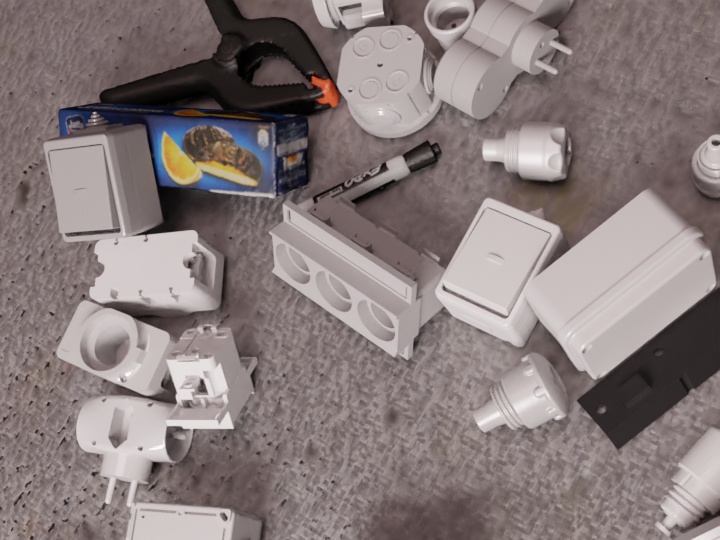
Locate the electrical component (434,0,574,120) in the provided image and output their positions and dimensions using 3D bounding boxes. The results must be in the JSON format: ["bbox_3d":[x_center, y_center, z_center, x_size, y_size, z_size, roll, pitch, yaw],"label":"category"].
[{"bbox_3d":[0.125,-0.171,0.812,0.074,0.052,0.138,34,84,27],"label":"electrical component"}]

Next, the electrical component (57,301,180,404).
[{"bbox_3d":[-0.183,0.063,0.835,0.089,0.055,0.050,18,78,25],"label":"electrical component"}]

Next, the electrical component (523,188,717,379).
[{"bbox_3d":[0.174,0.011,0.713,0.113,0.078,0.057,-39,60,3],"label":"electrical component"}]

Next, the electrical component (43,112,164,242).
[{"bbox_3d":[-0.200,-0.073,0.827,0.062,0.061,0.096,-3,103,24],"label":"electrical component"}]

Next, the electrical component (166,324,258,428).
[{"bbox_3d":[-0.111,0.078,0.792,0.042,0.063,0.081,-2,28,18],"label":"electrical component"}]

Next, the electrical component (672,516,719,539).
[{"bbox_3d":[0.222,0.172,0.637,0.080,0.080,0.051,-29,69,8],"label":"electrical component"}]

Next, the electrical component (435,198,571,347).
[{"bbox_3d":[0.104,-0.005,0.754,0.062,0.061,0.096,25,81,26],"label":"electrical component"}]

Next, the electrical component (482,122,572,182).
[{"bbox_3d":[0.122,-0.087,0.788,0.062,0.043,0.043,5,73,23],"label":"electrical component"}]

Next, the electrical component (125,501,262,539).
[{"bbox_3d":[-0.123,0.200,0.760,0.096,0.061,0.061,-1,71,20],"label":"electrical component"}]

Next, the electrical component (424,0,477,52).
[{"bbox_3d":[0.075,-0.190,0.841,0.040,0.046,0.040,-7,69,18],"label":"electrical component"}]

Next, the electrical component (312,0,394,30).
[{"bbox_3d":[-0.007,-0.230,0.879,0.057,0.058,0.078,-8,68,14],"label":"electrical component"}]

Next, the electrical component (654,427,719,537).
[{"bbox_3d":[0.215,0.134,0.674,0.078,0.040,0.040,-47,63,-1],"label":"electrical component"}]

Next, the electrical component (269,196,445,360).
[{"bbox_3d":[0.000,0.000,0.784,0.121,0.078,0.063,33,55,27],"label":"electrical component"}]

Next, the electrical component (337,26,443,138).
[{"bbox_3d":[0.023,-0.148,0.842,0.080,0.051,0.080,-7,69,17],"label":"electrical component"}]

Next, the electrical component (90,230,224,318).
[{"bbox_3d":[-0.157,0.005,0.847,0.089,0.055,0.050,-5,69,18],"label":"electrical component"}]

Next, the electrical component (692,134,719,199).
[{"bbox_3d":[0.242,-0.074,0.729,0.035,0.061,0.035,-7,69,18],"label":"electrical component"}]

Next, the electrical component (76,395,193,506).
[{"bbox_3d":[-0.173,0.138,0.811,0.077,0.043,0.079,3,71,21],"label":"electrical component"}]

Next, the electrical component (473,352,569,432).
[{"bbox_3d":[0.107,0.088,0.729,0.062,0.048,0.048,-31,63,15],"label":"electrical component"}]
